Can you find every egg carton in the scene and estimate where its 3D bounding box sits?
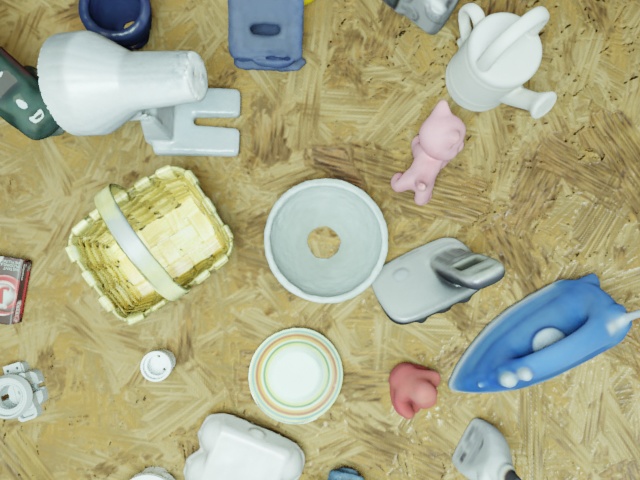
[{"bbox_3d":[-0.100,0.301,0.767,0.150,0.069,0.107,22,85,-2],"label":"egg carton"}]

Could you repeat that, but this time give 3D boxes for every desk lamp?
[{"bbox_3d":[-0.210,-0.180,0.718,0.203,0.213,0.118,0,86,-3],"label":"desk lamp"}]

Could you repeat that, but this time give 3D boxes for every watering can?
[{"bbox_3d":[0.246,-0.241,0.758,0.173,0.194,0.101,34,85,0],"label":"watering can"}]

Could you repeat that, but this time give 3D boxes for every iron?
[{"bbox_3d":[0.300,0.146,0.764,0.258,0.141,0.119,-30,88,-5],"label":"iron"}]

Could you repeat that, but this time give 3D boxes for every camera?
[{"bbox_3d":[0.153,-0.395,0.809,0.143,0.100,0.137,38,85,0],"label":"camera"}]

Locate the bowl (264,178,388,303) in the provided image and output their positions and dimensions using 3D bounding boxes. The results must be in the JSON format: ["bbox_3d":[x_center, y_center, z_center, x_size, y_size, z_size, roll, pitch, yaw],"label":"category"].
[{"bbox_3d":[0.007,0.003,0.789,0.167,0.074,0.167,0,86,-3],"label":"bowl"}]

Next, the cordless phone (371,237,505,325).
[{"bbox_3d":[0.150,0.054,0.739,0.147,0.185,0.094,-28,88,-4],"label":"cordless phone"}]

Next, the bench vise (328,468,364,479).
[{"bbox_3d":[0.029,0.409,0.692,0.121,0.219,0.207,-4,87,-3],"label":"bench vise"}]

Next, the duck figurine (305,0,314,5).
[{"bbox_3d":[-0.022,-0.390,0.806,0.077,0.086,0.104,32,85,-1],"label":"duck figurine"}]

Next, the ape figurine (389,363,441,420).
[{"bbox_3d":[0.132,0.205,0.775,0.078,0.092,0.076,-30,88,-4],"label":"ape figurine"}]

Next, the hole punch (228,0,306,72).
[{"bbox_3d":[-0.072,-0.293,0.795,0.108,0.091,0.101,0,86,-3],"label":"hole punch"}]

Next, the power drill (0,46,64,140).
[{"bbox_3d":[-0.402,-0.205,0.711,0.229,0.208,0.076,40,85,0],"label":"power drill"}]

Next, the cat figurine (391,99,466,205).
[{"bbox_3d":[0.156,-0.119,0.784,0.067,0.117,0.128,25,85,-1],"label":"cat figurine"}]

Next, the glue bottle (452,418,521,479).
[{"bbox_3d":[0.221,0.286,0.735,0.037,0.173,0.078,31,85,0],"label":"glue bottle"}]

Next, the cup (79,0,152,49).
[{"bbox_3d":[-0.273,-0.287,0.781,0.091,0.095,0.118,22,85,-1],"label":"cup"}]
